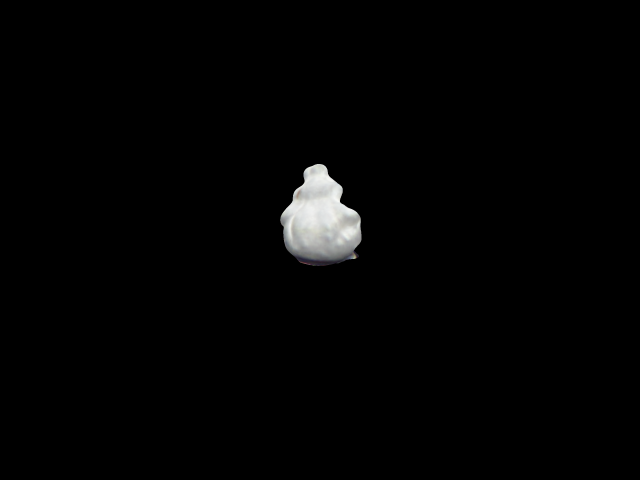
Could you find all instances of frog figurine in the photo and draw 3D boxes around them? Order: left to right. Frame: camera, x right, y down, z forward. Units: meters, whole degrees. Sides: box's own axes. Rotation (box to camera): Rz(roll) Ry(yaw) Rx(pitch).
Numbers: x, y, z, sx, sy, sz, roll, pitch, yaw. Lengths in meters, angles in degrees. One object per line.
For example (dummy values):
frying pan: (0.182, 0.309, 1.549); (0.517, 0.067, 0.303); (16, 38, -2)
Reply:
frog figurine: (0.003, -0.043, 0.850); (0.138, 0.157, 0.124); (9, 17, 31)
